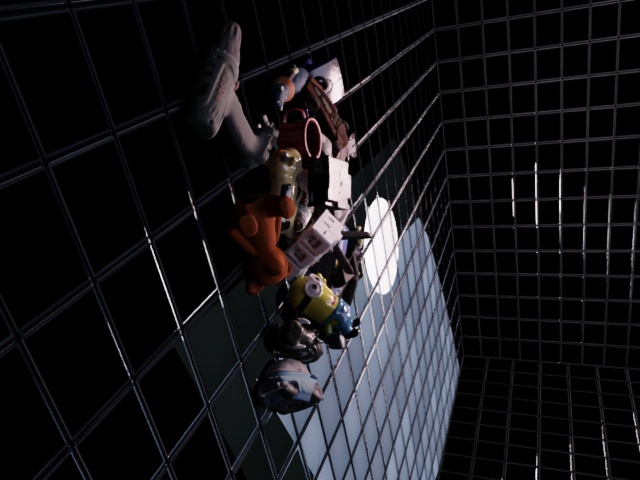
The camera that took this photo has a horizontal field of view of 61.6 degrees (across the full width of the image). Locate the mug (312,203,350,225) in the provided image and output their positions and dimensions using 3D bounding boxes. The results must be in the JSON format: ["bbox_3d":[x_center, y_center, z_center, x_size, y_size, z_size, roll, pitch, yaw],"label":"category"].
[{"bbox_3d":[0.015,-0.055,1.370,0.109,0.081,0.107,32,66,-36],"label":"mug"}]

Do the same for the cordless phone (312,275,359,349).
[{"bbox_3d":[0.050,0.167,1.318,0.146,0.089,0.184,0,112,-87],"label":"cordless phone"}]

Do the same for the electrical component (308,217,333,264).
[{"bbox_3d":[-0.003,-0.004,1.254,0.045,0.078,0.102,10,37,-39],"label":"electrical component"}]

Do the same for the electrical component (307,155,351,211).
[{"bbox_3d":[0.023,-0.123,1.200,0.134,0.058,0.114,8,84,-64],"label":"electrical component"}]

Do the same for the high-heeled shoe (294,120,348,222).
[{"bbox_3d":[-0.009,-0.154,1.275,0.248,0.086,0.145,49,45,-28],"label":"high-heeled shoe"}]

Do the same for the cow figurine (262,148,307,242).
[{"bbox_3d":[-0.084,-0.104,1.129,0.127,0.086,0.195,44,55,-61],"label":"cow figurine"}]

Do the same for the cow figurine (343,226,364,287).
[{"bbox_3d":[0.080,0.047,1.471,0.068,0.098,0.167,21,66,-36],"label":"cow figurine"}]

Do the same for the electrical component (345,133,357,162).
[{"bbox_3d":[0.077,-0.269,1.550,0.119,0.048,0.074,-32,120,-62],"label":"electrical component"}]

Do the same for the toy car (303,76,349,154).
[{"bbox_3d":[0.020,-0.297,1.278,0.201,0.053,0.089,60,43,-44],"label":"toy car"}]

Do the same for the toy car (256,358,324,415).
[{"bbox_3d":[-0.071,0.306,1.147,0.161,0.109,0.103,36,33,-49],"label":"toy car"}]

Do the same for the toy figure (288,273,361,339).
[{"bbox_3d":[0.009,0.153,1.193,0.180,0.089,0.082,44,10,-17],"label":"toy figure"}]

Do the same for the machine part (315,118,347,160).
[{"bbox_3d":[0.021,-0.244,1.408,0.179,0.056,0.179,0,90,-68],"label":"machine part"}]

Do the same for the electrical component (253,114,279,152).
[{"bbox_3d":[-0.112,-0.216,1.136,0.093,0.021,0.063,69,31,-41],"label":"electrical component"}]

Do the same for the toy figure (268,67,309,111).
[{"bbox_3d":[-0.074,-0.335,1.186,0.154,0.058,0.064,-54,132,-48],"label":"toy figure"}]

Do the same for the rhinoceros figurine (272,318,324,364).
[{"bbox_3d":[-0.045,0.226,1.176,0.190,0.112,0.073,64,37,-59],"label":"rhinoceros figurine"}]

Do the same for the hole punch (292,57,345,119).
[{"bbox_3d":[-0.003,-0.380,1.318,0.116,0.092,0.142,-60,146,-44],"label":"hole punch"}]

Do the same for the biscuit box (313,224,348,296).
[{"bbox_3d":[0.027,0.050,1.408,0.059,0.063,0.202,52,44,-56],"label":"biscuit box"}]

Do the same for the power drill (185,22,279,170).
[{"bbox_3d":[-0.151,-0.247,0.976,0.207,0.086,0.232,65,35,-52],"label":"power drill"}]

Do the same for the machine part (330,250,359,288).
[{"bbox_3d":[0.068,0.080,1.372,0.139,0.039,0.084,-33,123,-62],"label":"machine part"}]

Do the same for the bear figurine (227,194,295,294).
[{"bbox_3d":[-0.103,0.014,1.032,0.120,0.132,0.195,-23,112,-24],"label":"bear figurine"}]
